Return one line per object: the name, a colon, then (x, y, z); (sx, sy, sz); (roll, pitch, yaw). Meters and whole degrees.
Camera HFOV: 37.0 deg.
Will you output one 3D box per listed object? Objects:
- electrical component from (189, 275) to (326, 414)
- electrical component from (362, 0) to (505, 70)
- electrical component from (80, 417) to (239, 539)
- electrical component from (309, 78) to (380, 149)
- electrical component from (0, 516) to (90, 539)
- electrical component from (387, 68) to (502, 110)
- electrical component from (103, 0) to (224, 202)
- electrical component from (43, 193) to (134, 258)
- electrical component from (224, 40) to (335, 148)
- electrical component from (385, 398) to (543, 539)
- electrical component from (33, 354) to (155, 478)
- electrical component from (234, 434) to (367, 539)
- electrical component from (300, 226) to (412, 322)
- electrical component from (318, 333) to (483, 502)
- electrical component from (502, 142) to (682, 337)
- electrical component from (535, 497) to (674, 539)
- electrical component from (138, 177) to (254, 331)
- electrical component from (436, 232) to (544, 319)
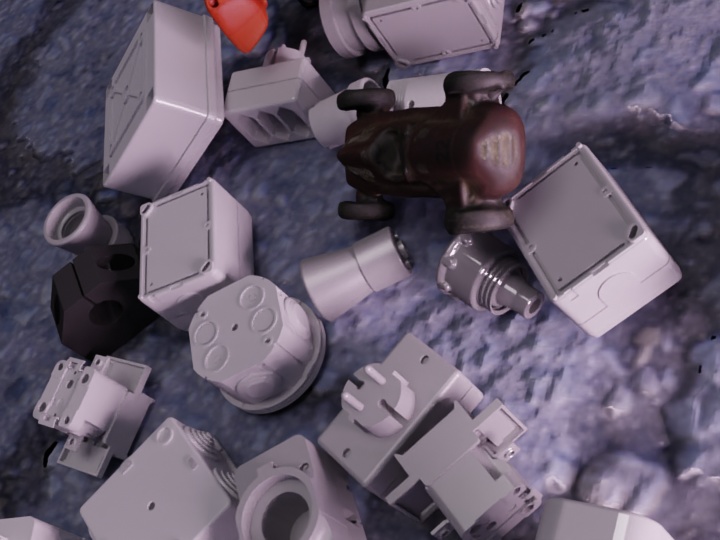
electrical component: (-0.067, 0.047, 0.690); (0.080, 0.051, 0.080); (-16, 55, 23)
electrical component: (0.059, -0.190, 0.750); (0.096, 0.062, 0.061); (-7, 59, 29)
electrical component: (-0.114, 0.151, 0.657); (0.099, 0.048, 0.100); (-46, 49, 0)
electrical component: (-0.008, -0.109, 0.758); (0.046, 0.040, 0.040); (-18, 54, 28)
electrical component: (-0.261, 0.216, 0.700); (0.150, 0.062, 0.089); (-12, 57, 26)
electrical component: (0.049, -0.108, 0.719); (0.081, 0.043, 0.043); (-2, 62, 32)
electrical component: (-0.151, -0.126, 0.816); (0.108, 0.056, 0.108); (-47, 40, 42)
electrical component: (-0.205, -0.026, 0.817); (0.045, 0.055, 0.045); (-15, 55, 23)
electrical component: (-0.056, -0.139, 0.800); (0.066, 0.047, 0.076); (-5, 60, 29)
electrical component: (0.060, 0.113, 0.578); (0.081, 0.042, 0.063); (-43, 53, 3)
electrical component: (-0.181, 0.093, 0.724); (0.042, 0.064, 0.081); (7, 67, 36)
electrical component: (-0.033, 0.146, 0.606); (0.050, 0.056, 0.089); (-30, 51, 13)
electrical component: (0.000, 0.000, 0.685); (0.065, 0.044, 0.044); (-26, 52, 10)
electrical component: (0.015, 0.077, 0.605); (0.083, 0.076, 0.047); (-50, 49, -4)
electrical component: (0.126, -0.019, 0.603); (0.062, 0.061, 0.096); (-38, 45, 15)
electrical component: (0.114, 0.148, 0.487); (0.054, 0.095, 0.059); (5, 65, 34)
electrical component: (-0.111, -0.014, 0.748); (0.062, 0.061, 0.096); (-20, 54, 20)
electrical component: (0.079, 0.006, 0.631); (0.062, 0.048, 0.048); (36, 84, 34)
